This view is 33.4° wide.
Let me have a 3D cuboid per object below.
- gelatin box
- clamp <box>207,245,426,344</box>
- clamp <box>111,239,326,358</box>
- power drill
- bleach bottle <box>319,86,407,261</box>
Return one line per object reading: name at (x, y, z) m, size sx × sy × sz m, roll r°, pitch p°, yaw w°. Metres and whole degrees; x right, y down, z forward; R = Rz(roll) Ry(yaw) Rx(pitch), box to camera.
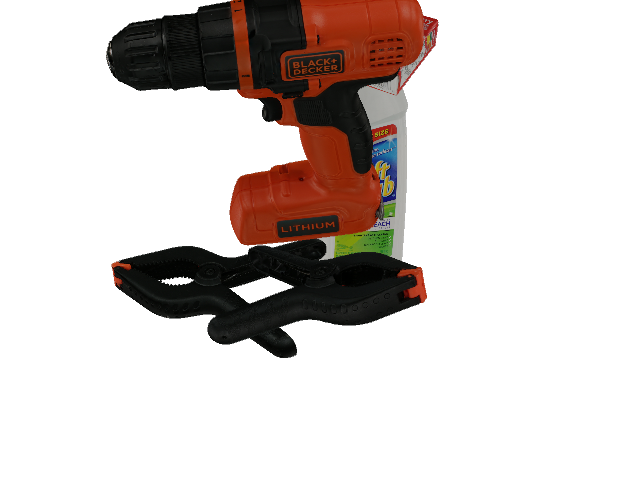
gelatin box at (0.039, -0.161, 0.858) m, size 0.089 × 0.030 × 0.073 m, roll 22°, pitch 52°, yaw 20°
clamp at (-0.005, 0.045, 0.847) m, size 0.172 × 0.039 × 0.120 m, roll 0°, pitch 39°, yaw 28°
clamp at (-0.103, 0.050, 1.039) m, size 0.210 × 0.036 × 0.164 m, roll 2°, pitch 37°, yaw 4°
power drill at (-0.029, -0.074, 0.673) m, size 0.184 × 0.057 × 0.188 m, roll -6°, pitch -36°, yaw -1°
bleach bottle at (0.042, -0.081, 1.148) m, size 0.102 × 0.251 × 0.068 m, roll -3°, pitch 25°, yaw -6°
